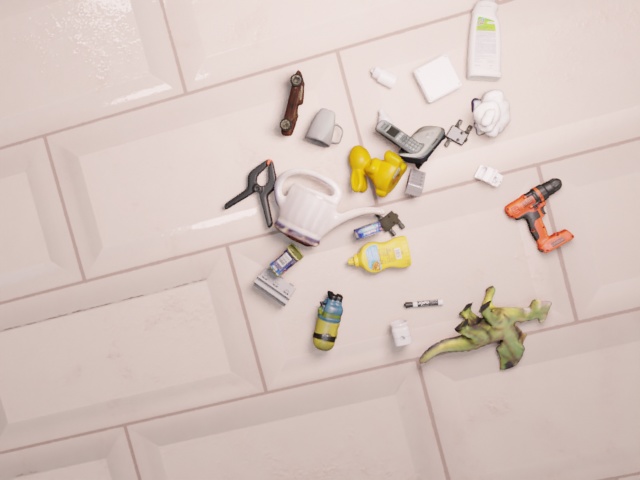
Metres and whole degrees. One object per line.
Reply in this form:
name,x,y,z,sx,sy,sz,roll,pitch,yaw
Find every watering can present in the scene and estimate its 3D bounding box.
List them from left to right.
watering can,0.005,-0.079,1.575,0.348,0.223,0.104,26,7,7

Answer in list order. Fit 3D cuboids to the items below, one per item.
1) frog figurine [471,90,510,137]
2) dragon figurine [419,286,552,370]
frog figurine,0.501,-0.368,1.491,0.123,0.137,0.160,11,6,3
dragon figurine,0.520,0.301,1.560,0.408,0.242,0.123,-43,7,7
